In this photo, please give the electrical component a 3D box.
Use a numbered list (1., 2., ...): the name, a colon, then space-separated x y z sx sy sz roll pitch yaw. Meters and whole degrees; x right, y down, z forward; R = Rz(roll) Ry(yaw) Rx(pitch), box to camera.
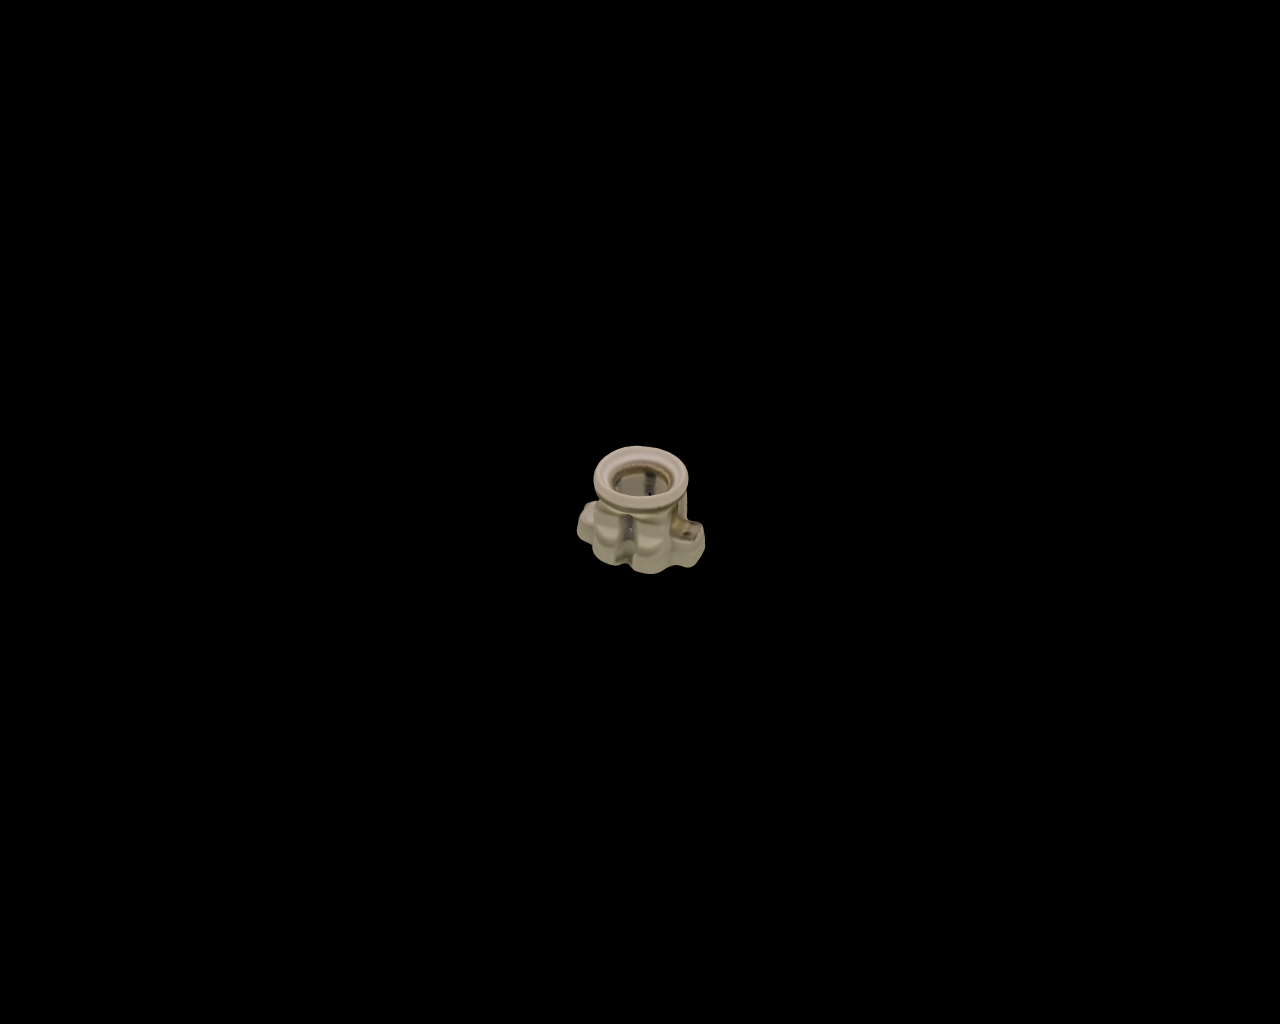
1. electrical component: 0.001 -0.003 0.650 0.078 0.056 0.058 14 40 17
